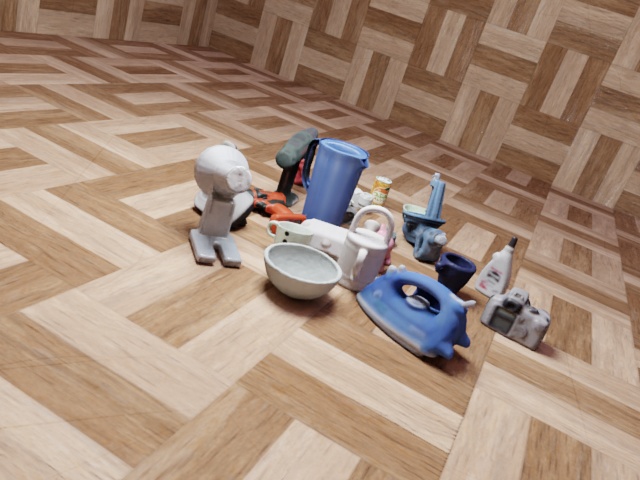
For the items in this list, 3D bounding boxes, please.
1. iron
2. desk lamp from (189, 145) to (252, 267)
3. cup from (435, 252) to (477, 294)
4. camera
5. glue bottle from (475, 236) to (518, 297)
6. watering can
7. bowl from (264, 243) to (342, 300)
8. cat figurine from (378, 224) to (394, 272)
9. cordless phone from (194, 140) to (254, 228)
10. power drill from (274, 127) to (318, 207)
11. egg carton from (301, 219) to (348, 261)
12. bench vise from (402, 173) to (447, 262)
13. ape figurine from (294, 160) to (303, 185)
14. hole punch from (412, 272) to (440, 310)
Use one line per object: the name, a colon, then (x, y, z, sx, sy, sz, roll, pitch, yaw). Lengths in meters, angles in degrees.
iron: (0.192, 0.126, 1.166, 0.257, 0.141, 0.119, 32, 27, 29)
desk lamp: (-0.208, -0.084, 1.239, 0.118, 0.213, 0.202, 7, 26, -26)
cup: (0.315, 0.091, 1.399, 0.118, 0.095, 0.091, 1, 29, -36)
camera: (0.469, 0.165, 1.342, 0.142, 0.101, 0.137, 28, 25, 21)
glue bottle: (0.462, 0.067, 1.464, 0.078, 0.173, 0.037, 31, 26, 28)
watering can: (0.103, 0.008, 1.296, 0.101, 0.194, 0.172, 11, 24, -17)
bowl: (-0.043, 0.075, 1.188, 0.167, 0.075, 0.167, 16, 23, -7)
cat figurine: (0.152, 0.013, 1.420, 0.067, 0.118, 0.128, 24, 23, 13)
cordless phone: (-0.219, -0.135, 1.382, 0.147, 0.185, 0.094, 31, 26, 26)
power drill: (-0.076, -0.209, 1.628, 0.075, 0.208, 0.230, 22, 23, 8)
egg carton: (0.013, 0.005, 1.394, 0.150, 0.069, 0.107, 18, 23, -2)
bench vise: (0.317, -0.061, 1.582, 0.122, 0.220, 0.206, 2, 28, -34)
ape figurine: (-0.060, -0.222, 1.818, 0.076, 0.092, 0.077, 1, 29, -36)
hole punch: (0.251, 0.128, 1.273, 0.101, 0.091, 0.108, 3, 28, -33)
